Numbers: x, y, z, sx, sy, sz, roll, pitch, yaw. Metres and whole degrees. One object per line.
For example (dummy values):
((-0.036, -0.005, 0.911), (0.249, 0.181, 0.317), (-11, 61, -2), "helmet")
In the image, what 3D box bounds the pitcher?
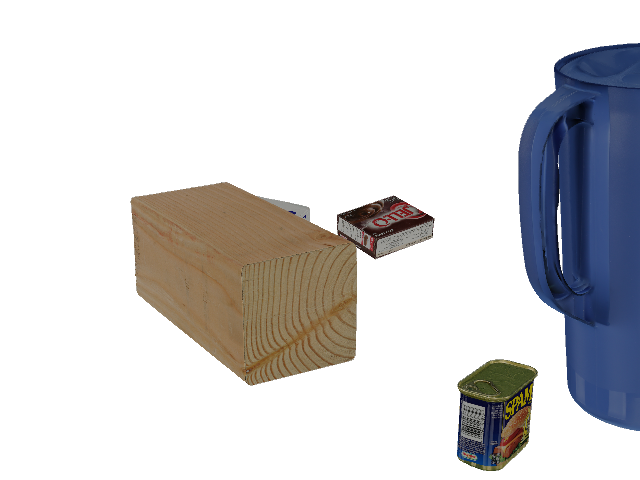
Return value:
((0.209, 0.000, 0.691), (0.149, 0.243, 0.144), (2, 22, 15), "pitcher")

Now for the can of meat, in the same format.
((0.183, 0.182, 1.115), (0.058, 0.084, 0.101), (12, 19, 32), "can of meat")

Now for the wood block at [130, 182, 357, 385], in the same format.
((-0.064, 0.025, 0.813), (0.090, 0.090, 0.206), (-11, 20, -29), "wood block")

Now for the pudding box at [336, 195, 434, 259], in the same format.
((0.093, -0.020, 1.537), (0.113, 0.039, 0.090), (-21, 35, -31), "pudding box")

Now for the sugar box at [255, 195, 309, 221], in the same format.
((-0.087, 0.006, 1.132), (0.093, 0.048, 0.176), (12, 31, 20), "sugar box")
